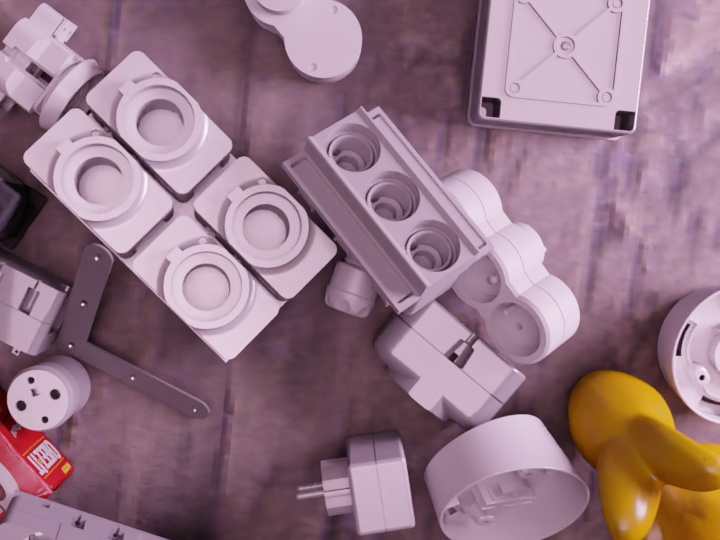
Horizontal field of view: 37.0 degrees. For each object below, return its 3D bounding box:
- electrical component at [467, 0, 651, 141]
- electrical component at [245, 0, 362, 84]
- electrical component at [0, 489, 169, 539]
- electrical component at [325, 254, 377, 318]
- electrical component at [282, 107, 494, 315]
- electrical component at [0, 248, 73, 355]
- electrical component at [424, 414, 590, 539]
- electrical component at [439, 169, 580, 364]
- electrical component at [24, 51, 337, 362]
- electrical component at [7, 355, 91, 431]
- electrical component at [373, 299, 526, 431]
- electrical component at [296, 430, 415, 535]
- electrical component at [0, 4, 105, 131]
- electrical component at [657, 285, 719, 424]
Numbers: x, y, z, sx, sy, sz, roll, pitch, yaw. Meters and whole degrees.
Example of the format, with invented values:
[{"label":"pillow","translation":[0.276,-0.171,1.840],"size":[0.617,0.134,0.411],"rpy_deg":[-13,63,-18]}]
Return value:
[{"label":"electrical component","translation":[0.133,-0.147,0.725],"size":[0.109,0.056,0.108],"rpy_deg":[6,94,-1]},{"label":"electrical component","translation":[-0.052,-0.186,0.710],"size":[0.052,0.073,0.138],"rpy_deg":[-40,94,2]},{"label":"electrical component","translation":[-0.154,0.228,0.690],"size":[0.186,0.060,0.105],"rpy_deg":[21,95,-11]},{"label":"electrical component","translation":[0.000,0.000,0.743],"size":[0.035,0.035,0.061],"rpy_deg":[20,91,-2]},{"label":"electrical component","translation":[0.016,-0.035,0.695],"size":[0.079,0.063,0.121],"rpy_deg":[-33,76,-21]},{"label":"electrical component","translation":[-0.248,0.019,0.732],"size":[0.089,0.050,0.055],"rpy_deg":[27,93,-3]},{"label":"electrical component","translation":[0.095,0.144,0.721],"size":[0.099,0.099,0.064],"rpy_deg":[-27,56,1]},{"label":"electrical component","translation":[0.101,-0.009,0.734],"size":[0.074,0.052,0.138],"rpy_deg":[-29,81,-42]},{"label":"electrical component","translation":[-0.118,-0.041,0.716],"size":[0.186,0.060,0.105],"rpy_deg":[45,81,-3]},{"label":"electrical component","translation":[-0.212,0.084,0.734],"size":[0.045,0.055,0.045],"rpy_deg":[0,94,-1]},{"label":"electrical component","translation":[0.057,0.064,0.739],"size":[0.095,0.053,0.059],"rpy_deg":[40,92,-3]},{"label":"electrical component","translation":[-0.006,0.145,0.728],"size":[0.076,0.083,0.047],"rpy_deg":[-9,94,0]},{"label":"electrical component","translation":[-0.209,-0.129,0.720],"size":[0.057,0.058,0.078],"rpy_deg":[38,92,0]},{"label":"electrical component","translation":[0.255,0.056,0.736],"size":[0.099,0.064,0.099],"rpy_deg":[0,94,-1]}]
